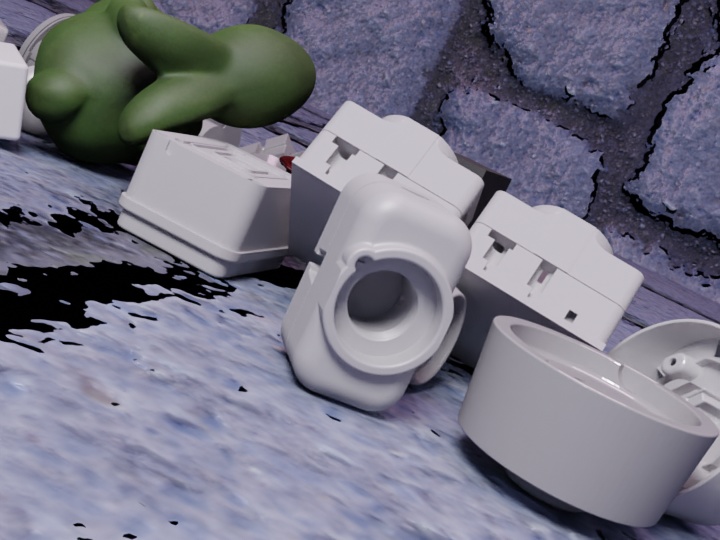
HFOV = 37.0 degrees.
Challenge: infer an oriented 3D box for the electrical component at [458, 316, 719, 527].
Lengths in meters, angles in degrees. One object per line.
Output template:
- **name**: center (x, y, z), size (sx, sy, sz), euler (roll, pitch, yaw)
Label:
- **electrical component**: center (0.095, 0.072, 0.479), size (0.108, 0.060, 0.108), euler (24, 10, -4)

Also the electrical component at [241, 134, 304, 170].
- **electrical component**: center (-0.075, -0.078, 0.867), size (0.066, 0.048, 0.055), euler (-15, 26, 12)

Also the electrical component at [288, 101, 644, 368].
- **electrical component**: center (0.054, -0.007, 0.606), size (0.186, 0.060, 0.105), euler (32, -24, 10)

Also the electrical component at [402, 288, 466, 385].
- **electrical component**: center (0.017, 0.024, 0.553), size (0.057, 0.058, 0.078), euler (26, 9, 24)

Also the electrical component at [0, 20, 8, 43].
- **electrical component**: center (-0.281, -0.154, 0.746), size (0.061, 0.061, 0.096), euler (20, 11, -30)

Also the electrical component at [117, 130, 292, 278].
- **electrical component**: center (-0.082, -0.038, 0.636), size (0.078, 0.057, 0.113), euler (27, 10, 12)

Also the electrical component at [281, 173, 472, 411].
- **electrical component**: center (0.007, 0.011, 0.480), size (0.054, 0.095, 0.059), euler (22, 10, -16)

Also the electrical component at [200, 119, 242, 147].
- **electrical component**: center (-0.138, -0.110, 0.897), size (0.074, 0.052, 0.138), euler (29, 10, 22)

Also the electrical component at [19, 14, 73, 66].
- **electrical component**: center (-0.223, -0.151, 0.828), size (0.051, 0.080, 0.080), euler (34, 12, 16)

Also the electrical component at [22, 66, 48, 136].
- **electrical component**: center (-0.227, -0.121, 0.760), size (0.048, 0.048, 0.062), euler (21, 4, -23)

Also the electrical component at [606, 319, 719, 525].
- **electrical component**: center (0.162, 0.075, 0.533), size (0.064, 0.099, 0.099), euler (28, 8, -23)

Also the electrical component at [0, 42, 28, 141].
- **electrical component**: center (-0.251, -0.116, 0.667), size (0.076, 0.047, 0.083), euler (5, 18, -25)
